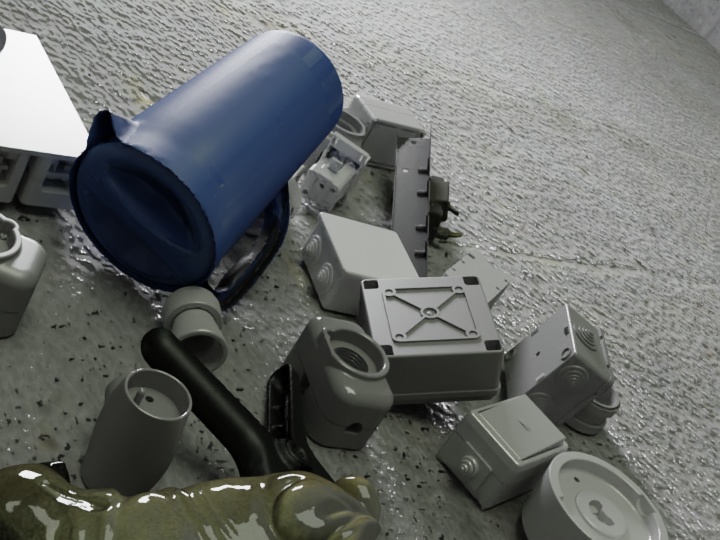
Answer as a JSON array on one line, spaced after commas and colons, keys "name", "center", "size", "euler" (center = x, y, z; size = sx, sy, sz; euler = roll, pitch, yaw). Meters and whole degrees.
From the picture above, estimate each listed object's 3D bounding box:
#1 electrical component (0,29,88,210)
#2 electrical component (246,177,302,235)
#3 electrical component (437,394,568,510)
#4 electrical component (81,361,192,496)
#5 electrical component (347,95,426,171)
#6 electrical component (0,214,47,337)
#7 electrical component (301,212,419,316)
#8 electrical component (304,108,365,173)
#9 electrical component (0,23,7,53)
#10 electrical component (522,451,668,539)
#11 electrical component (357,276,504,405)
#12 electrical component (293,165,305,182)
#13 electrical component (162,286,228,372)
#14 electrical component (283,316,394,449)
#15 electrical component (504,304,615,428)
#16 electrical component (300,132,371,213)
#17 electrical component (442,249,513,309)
[{"name": "electrical component", "center": [-0.300, -0.129, 0.883], "size": [0.105, 0.060, 0.186], "euler": [5, 38, -41]}, {"name": "electrical component", "center": [-0.089, -0.063, 1.000], "size": [0.055, 0.055, 0.047], "euler": [36, 32, 7]}, {"name": "electrical component", "center": [0.114, 0.144, 0.867], "size": [0.096, 0.061, 0.061], "euler": [-6, 46, -50]}, {"name": "electrical component", "center": [-0.142, 0.091, 0.676], "size": [0.043, 0.077, 0.079], "euler": [17, 32, -25]}, {"name": "electrical component", "center": [0.026, -0.160, 1.260], "size": [0.096, 0.061, 0.061], "euler": [8, 37, -38]}, {"name": "electrical component", "center": [-0.265, -0.005, 0.723], "size": [0.095, 0.059, 0.053], "euler": [24, 29, -15]}, {"name": "electrical component", "center": [0.000, 0.000, 0.993], "size": [0.100, 0.048, 0.099], "euler": [14, 34, -31]}, {"name": "electrical component", "center": [-0.029, -0.141, 1.181], "size": [0.050, 0.055, 0.089], "euler": [24, 29, -15]}, {"name": "electrical component", "center": [-0.316, -0.203, 0.874], "size": [0.040, 0.040, 0.078], "euler": [3, 40, -43]}, {"name": "electrical component", "center": [0.177, 0.202, 0.839], "size": [0.108, 0.060, 0.108], "euler": [24, 29, -15]}, {"name": "electrical component", "center": [0.057, 0.058, 0.911], "size": [0.109, 0.056, 0.108], "euler": [-2, 36, -7]}, {"name": "electrical component", "center": [-0.087, -0.094, 1.052], "size": [0.047, 0.055, 0.055], "euler": [36, 28, 0]}, {"name": "electrical component", "center": [-0.124, 0.045, 0.803], "size": [0.045, 0.045, 0.055], "euler": [17, 31, -27]}, {"name": "electrical component", "center": [-0.016, 0.083, 0.835], "size": [0.054, 0.059, 0.095], "euler": [13, 34, -32]}, {"name": "electrical component", "center": [0.178, 0.090, 0.980], "size": [0.048, 0.100, 0.099], "euler": [38, 26, -17]}, {"name": "electrical component", "center": [-0.028, -0.096, 1.098], "size": [0.042, 0.081, 0.063], "euler": [35, 50, 6]}, {"name": "electrical component", "center": [0.103, 0.026, 1.049], "size": [0.050, 0.055, 0.089], "euler": [38, 29, 11]}]
